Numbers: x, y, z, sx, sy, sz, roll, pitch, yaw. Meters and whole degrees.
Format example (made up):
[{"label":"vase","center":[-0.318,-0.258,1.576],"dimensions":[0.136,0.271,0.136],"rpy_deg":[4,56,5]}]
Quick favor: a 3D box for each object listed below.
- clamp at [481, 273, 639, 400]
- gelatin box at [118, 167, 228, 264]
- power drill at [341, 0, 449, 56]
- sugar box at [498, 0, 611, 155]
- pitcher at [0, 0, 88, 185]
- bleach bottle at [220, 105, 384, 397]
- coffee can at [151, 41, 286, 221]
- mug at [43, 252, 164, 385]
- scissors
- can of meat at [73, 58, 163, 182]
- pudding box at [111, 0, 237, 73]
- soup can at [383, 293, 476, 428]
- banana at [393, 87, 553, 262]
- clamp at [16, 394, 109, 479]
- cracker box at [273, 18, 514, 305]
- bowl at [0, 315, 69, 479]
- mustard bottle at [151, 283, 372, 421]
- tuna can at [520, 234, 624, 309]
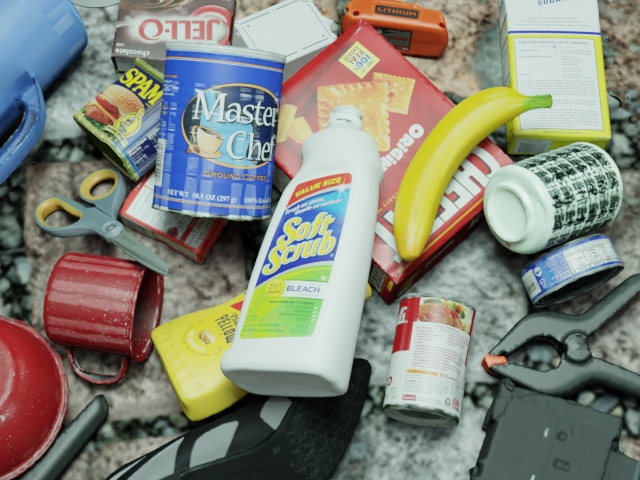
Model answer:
[{"label":"clamp","center":[0.232,0.106,0.939],"dimensions":[0.171,0.039,0.120],"rpy_deg":[-17,66,-1]},{"label":"gelatin box","center":[-0.129,-0.030,0.985],"dimensions":[0.089,0.030,0.073],"rpy_deg":[27,70,10]},{"label":"power drill","center":[0.098,-0.277,1.068],"dimensions":[0.184,0.057,0.187],"rpy_deg":[6,67,5]},{"label":"sugar box","center":[0.225,-0.169,1.036],"dimensions":[0.093,0.048,0.176],"rpy_deg":[2,66,-1]},{"label":"pitcher","center":[-0.322,-0.136,0.971],"dimensions":[0.242,0.145,0.149],"rpy_deg":[-49,112,-19]},{"label":"bleach bottle","center":[-0.006,0.001,0.881],"dimensions":[0.103,0.068,0.250],"rpy_deg":[-2,61,26]},{"label":"coffee can","center":[-0.086,-0.092,0.909],"dimensions":[0.103,0.103,0.140],"rpy_deg":[6,96,1]},{"label":"mug","center":[-0.188,0.067,0.924],"dimensions":[0.081,0.093,0.117],"rpy_deg":[8,99,6]},{"label":"scissors","center":[-0.173,-0.021,0.936],"dimensions":[0.202,0.016,0.096],"rpy_deg":[13,51,38]},{"label":"can of meat","center":[-0.168,-0.111,0.986],"dimensions":[0.084,0.057,0.102],"rpy_deg":[-42,46,-11]},{"label":"pudding box","center":[-0.142,-0.206,1.044],"dimensions":[0.113,0.039,0.090],"rpy_deg":[4,70,0]},{"label":"soup can","center":[0.095,0.104,0.920],"dimensions":[0.068,0.068,0.102],"rpy_deg":[10,71,2]},{"label":"banana","center":[0.114,-0.068,0.917],"dimensions":[0.197,0.037,0.070],"rpy_deg":[-49,42,-12]},{"label":"clamp","center":[-0.278,0.218,0.887],"dimensions":[0.164,0.036,0.210],"rpy_deg":[8,66,4]},{"label":"cracker box","center":[0.052,-0.076,0.983],"dimensions":[0.164,0.072,0.214],"rpy_deg":[-41,76,-14]},{"label":"bowl","center":[-0.293,0.124,0.883],"dimensions":[0.162,0.055,0.162],"rpy_deg":[1,61,-1]},{"label":"mustard bottle","center":[-0.043,0.079,0.926],"dimensions":[0.191,0.058,0.096],"rpy_deg":[-24,42,-11]},{"label":"tuna can","center":[0.221,0.028,0.941],"dimensions":[0.086,0.086,0.034],"rpy_deg":[-19,73,-8]}]
